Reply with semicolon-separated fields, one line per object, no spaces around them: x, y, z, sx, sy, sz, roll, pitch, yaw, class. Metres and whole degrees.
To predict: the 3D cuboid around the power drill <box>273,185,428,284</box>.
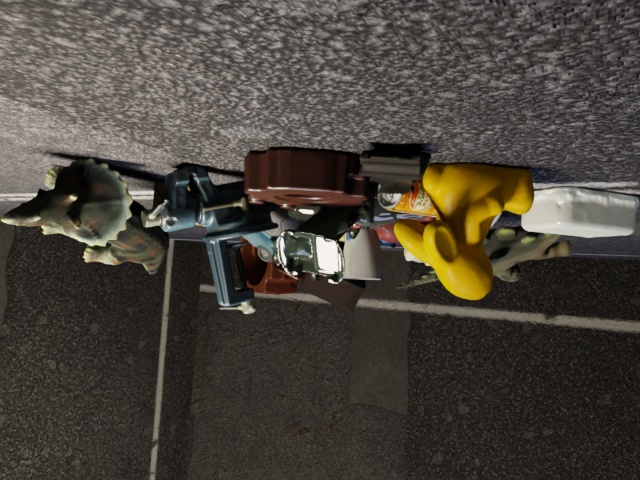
0.039;-0.025;0.813;0.232;0.085;0.207;9;-141;21;power drill

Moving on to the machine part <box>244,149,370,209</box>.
-0.017;-0.077;0.716;0.179;0.056;0.179;3;176;0;machine part

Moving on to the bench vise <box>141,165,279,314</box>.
-0.152;0.002;0.829;0.223;0.240;0.129;-15;-174;-42;bench vise

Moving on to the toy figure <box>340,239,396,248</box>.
0.110;-0.027;1.185;0.180;0.082;0.089;3;174;12;toy figure

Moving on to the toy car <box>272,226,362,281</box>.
-0.002;-0.003;0.903;0.089;0.053;0.202;26;-140;17;toy car

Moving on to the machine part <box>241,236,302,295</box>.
-0.108;0.020;1.209;0.087;0.201;0.201;4;176;-26;machine part

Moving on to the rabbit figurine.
0.186;-0.009;0.688;0.162;0.173;0.122;1;-178;-30;rabbit figurine

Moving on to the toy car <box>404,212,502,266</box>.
0.228;-0.018;0.932;0.073;0.056;0.201;13;144;-31;toy car

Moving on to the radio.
0.026;0.055;1.236;0.131;0.073;0.230;23;-157;-13;radio

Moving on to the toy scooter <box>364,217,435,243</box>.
0.143;-0.038;1.025;0.135;0.075;0.184;3;172;-27;toy scooter

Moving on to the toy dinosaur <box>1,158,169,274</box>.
-0.333;-0.017;0.909;0.192;0.131;0.404;11;165;27;toy dinosaur

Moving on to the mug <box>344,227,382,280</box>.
0.096;0.029;1.114;0.081;0.107;0.109;-2;175;44;mug

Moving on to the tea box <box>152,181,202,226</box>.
-0.228;-0.065;1.026;0.098;0.068;0.169;3;175;19;tea box

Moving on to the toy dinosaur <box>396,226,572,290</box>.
0.338;0.031;1.107;0.198;0.105;0.471;0;158;-26;toy dinosaur

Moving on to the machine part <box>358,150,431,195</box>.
0.091;-0.084;0.649;0.084;0.039;0.139;-2;174;10;machine part

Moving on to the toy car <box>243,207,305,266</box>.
-0.088;-0.041;0.979;0.109;0.162;0.103;-40;168;-42;toy car
